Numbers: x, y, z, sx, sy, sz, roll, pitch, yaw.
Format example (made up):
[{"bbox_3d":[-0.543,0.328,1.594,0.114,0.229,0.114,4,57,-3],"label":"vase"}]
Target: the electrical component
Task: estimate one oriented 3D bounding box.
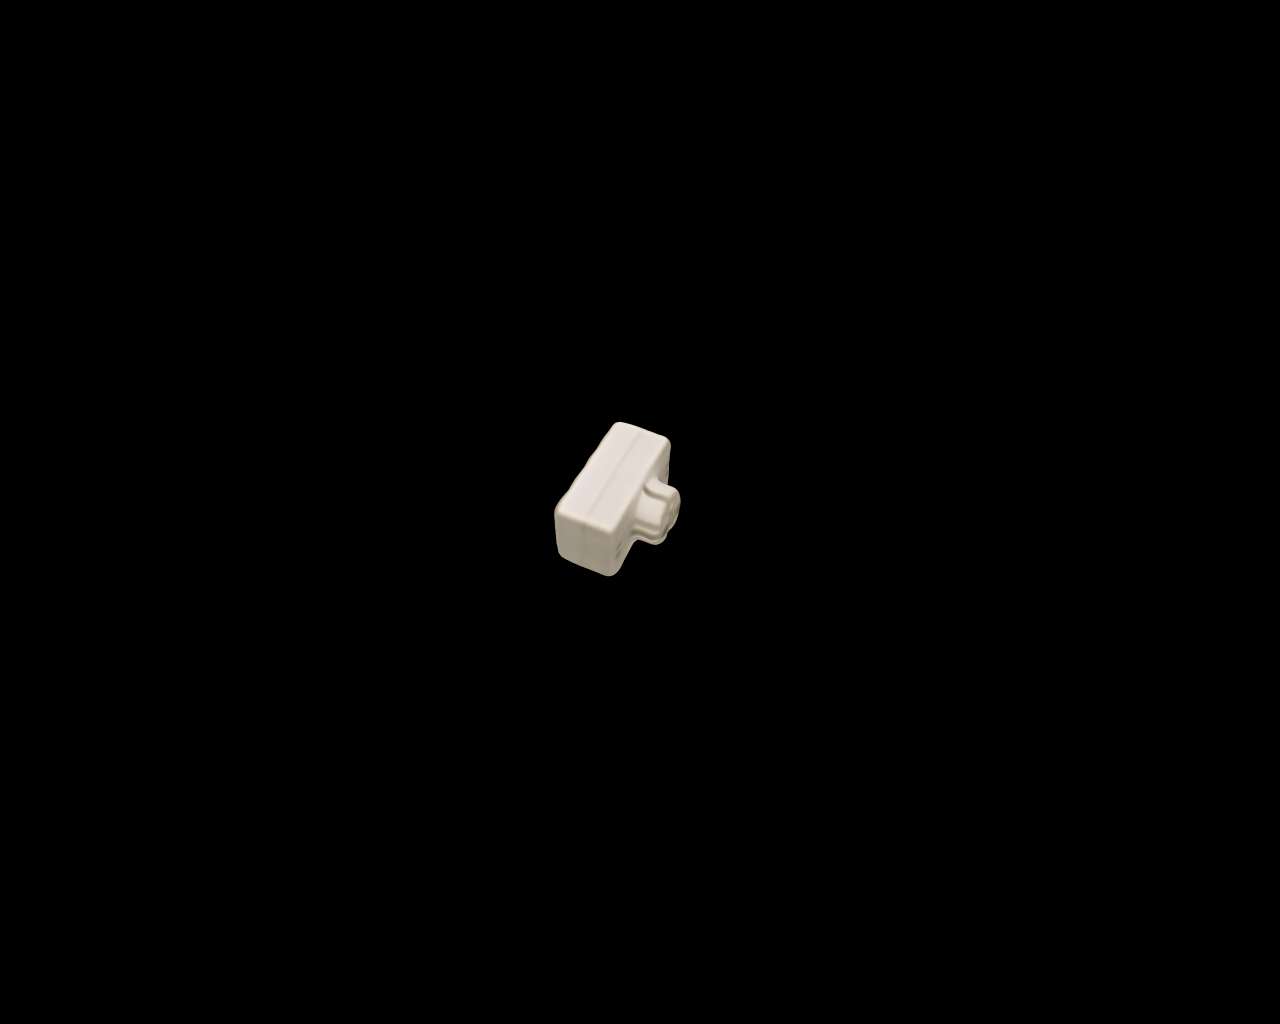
[{"bbox_3d":[0.001,-0.003,0.650,0.076,0.083,0.047,21,-36,16],"label":"electrical component"}]
